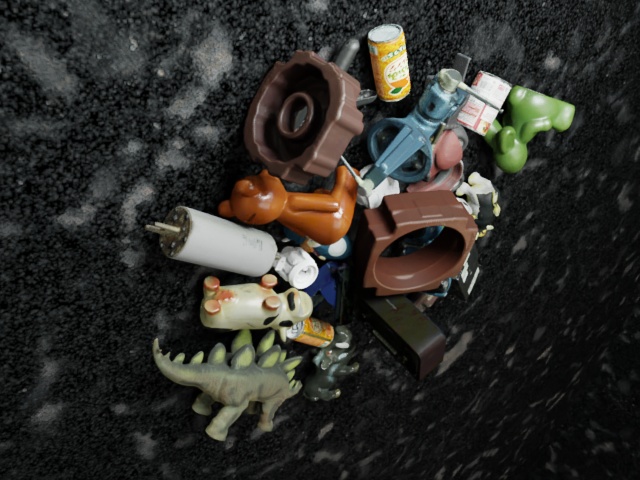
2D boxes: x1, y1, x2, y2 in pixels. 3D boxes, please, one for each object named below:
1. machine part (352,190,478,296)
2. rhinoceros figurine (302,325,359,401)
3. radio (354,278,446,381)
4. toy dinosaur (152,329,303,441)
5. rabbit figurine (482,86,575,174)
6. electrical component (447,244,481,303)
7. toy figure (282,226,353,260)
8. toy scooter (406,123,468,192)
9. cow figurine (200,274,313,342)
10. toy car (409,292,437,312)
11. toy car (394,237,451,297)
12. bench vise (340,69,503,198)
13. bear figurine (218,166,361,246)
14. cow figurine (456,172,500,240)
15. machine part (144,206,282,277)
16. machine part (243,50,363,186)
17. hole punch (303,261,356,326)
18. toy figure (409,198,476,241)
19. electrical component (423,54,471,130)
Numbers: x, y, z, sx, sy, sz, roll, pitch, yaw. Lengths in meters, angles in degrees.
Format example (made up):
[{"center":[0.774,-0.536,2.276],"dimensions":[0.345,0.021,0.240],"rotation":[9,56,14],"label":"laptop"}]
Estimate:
[{"center":[0.168,0.006,0.982],"dimensions":[0.201,0.087,0.201],"rotation":[-6,137,-14],"label":"machine part"},{"center":[0.021,0.267,1.179],"dimensions":[0.112,0.073,0.190],"rotation":[12,115,-34],"label":"rhinoceros figurine"},{"center":[0.149,0.167,1.086],"dimensions":[0.073,0.230,0.131],"rotation":[-32,142,-16],"label":"radio"},{"center":[-0.153,0.256,0.994],"dimensions":[0.471,0.105,0.198],"rotation":[23,97,-57],"label":"toy dinosaur"},{"center":[0.405,-0.214,1.087],"dimensions":[0.159,0.121,0.170],"rotation":[2,117,-35],"label":"rabbit figurine"},{"center":[0.324,0.063,1.253],"dimensions":[0.115,0.058,0.134],"rotation":[-60,141,-26],"label":"electrical component"},{"center":[-0.002,-0.005,0.951],"dimensions":[0.154,0.058,0.064],"rotation":[21,67,-46],"label":"toy figure"},{"center":[0.217,-0.132,1.027],"dimensions":[0.135,0.075,0.183],"rotation":[-35,143,-13],"label":"toy scooter"},{"center":[-0.105,0.120,0.912],"dimensions":[0.195,0.085,0.127],"rotation":[-1,143,-20],"label":"cow figurine"},{"center":[0.240,0.149,1.286],"dimensions":[0.202,0.053,0.089],"rotation":[-45,137,-2],"label":"toy car"},{"center":[0.231,0.042,1.167],"dimensions":[0.103,0.109,0.161],"rotation":[-53,133,-30],"label":"toy car"},{"center":[0.139,-0.155,0.847],"dimensions":[0.240,0.129,0.223],"rotation":[-47,-175,-33],"label":"bench vise"},{"center":[-0.048,-0.066,0.837],"dimensions":[0.196,0.132,0.120],"rotation":[20,147,-18],"label":"bear figurine"},{"center":[0.352,-0.057,1.183],"dimensions":[0.068,0.098,0.167],"rotation":[-35,140,-23],"label":"cow figurine"},{"center":[-0.150,0.006,0.811],"dimensions":[0.243,0.079,0.079],"rotation":[19,107,-46],"label":"machine part"},{"center":[-0.025,-0.162,0.721],"dimensions":[0.056,0.180,0.179],"rotation":[16,110,-50],"label":"machine part"},{"center":[0.016,0.096,1.013],"dimensions":[0.142,0.092,0.115],"rotation":[18,80,-69],"label":"hole punch"},{"center":[0.241,-0.042,1.112],"dimensions":[0.180,0.082,0.089],"rotation":[-18,158,-40],"label":"toy figure"},{"center":[0.221,-0.257,0.928],"dimensions":[0.048,0.075,0.119],"rotation":[-14,134,-34],"label":"electrical component"}]
